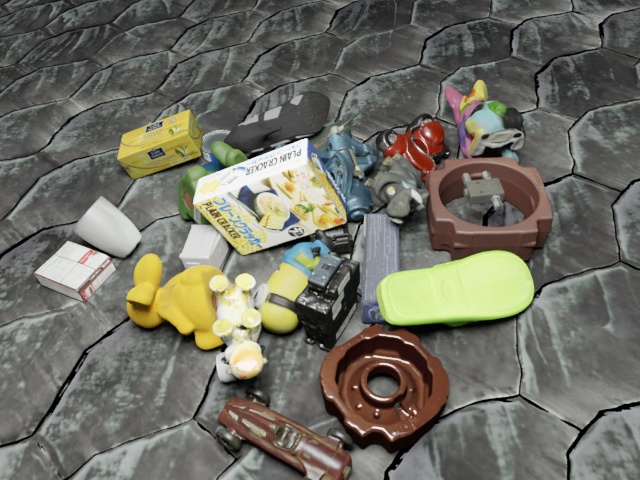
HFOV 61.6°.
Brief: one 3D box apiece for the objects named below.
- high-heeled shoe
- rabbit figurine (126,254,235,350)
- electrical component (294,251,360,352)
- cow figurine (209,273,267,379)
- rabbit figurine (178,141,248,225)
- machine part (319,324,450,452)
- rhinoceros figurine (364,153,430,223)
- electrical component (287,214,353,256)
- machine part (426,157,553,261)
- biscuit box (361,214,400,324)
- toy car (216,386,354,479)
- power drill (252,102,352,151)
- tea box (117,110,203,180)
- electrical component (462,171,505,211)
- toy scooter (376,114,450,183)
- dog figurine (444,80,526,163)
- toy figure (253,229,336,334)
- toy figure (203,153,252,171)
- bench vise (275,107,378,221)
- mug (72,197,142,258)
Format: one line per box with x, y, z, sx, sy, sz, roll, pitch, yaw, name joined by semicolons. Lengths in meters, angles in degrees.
-0.085;-0.241;1.120;0.145;0.086;0.249;-8;19;36;high-heeled shoe
-0.239;0.102;0.854;0.173;0.162;0.122;-10;56;22;rabbit figurine
0.015;0.087;0.829;0.058;0.134;0.115;17;49;22;electrical component
-0.117;0.137;0.776;0.068;0.098;0.167;-8;49;-9;cow figurine
-0.185;-0.111;1.050;0.170;0.158;0.121;-23;36;-35;rabbit figurine
0.090;0.207;0.760;0.179;0.056;0.179;-3;47;3;machine part
0.141;-0.090;0.962;0.112;0.073;0.190;43;24;-3;rhinoceros figurine
-0.002;-0.003;0.977;0.119;0.047;0.075;-6;46;-1;electrical component
0.295;-0.055;0.964;0.201;0.087;0.201;-1;45;6;machine part
0.103;0.045;0.909;0.063;0.059;0.203;1;46;6;biscuit box
-0.051;0.266;0.725;0.202;0.053;0.089;22;56;24;toy car
-0.063;-0.213;1.163;0.232;0.085;0.208;-33;48;-24;power drill
-0.348;-0.208;1.178;0.170;0.068;0.098;-20;46;8;tea box
0.278;-0.083;0.918;0.063;0.021;0.094;-6;47;2;electrical component
0.208;-0.182;1.098;0.184;0.075;0.135;-27;72;-38;toy scooter
0.325;-0.255;1.095;0.109;0.191;0.219;-14;61;3;dog figurine
-0.037;0.068;0.875;0.089;0.082;0.180;29;65;27;toy figure
-0.206;-0.148;1.135;0.154;0.057;0.064;-31;57;-27;toy figure
0.007;-0.144;1.025;0.240;0.129;0.223;7;67;-30;bench vise
-0.397;-0.011;1.004;0.107;0.109;0.081;40;41;-15;mug
